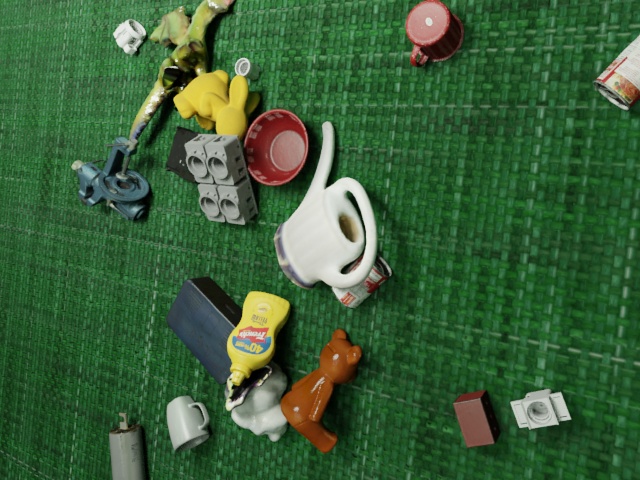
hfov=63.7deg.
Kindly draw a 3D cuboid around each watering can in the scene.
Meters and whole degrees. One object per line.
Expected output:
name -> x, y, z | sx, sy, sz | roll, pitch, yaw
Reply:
watering can -> 0.003, -0.051, 1.019 | 0.221, 0.103, 0.355 | -36, 54, 30

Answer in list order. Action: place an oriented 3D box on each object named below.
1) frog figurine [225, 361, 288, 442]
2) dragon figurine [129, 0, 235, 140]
frog figurine -> -0.118, 0.332, 1.071 | 0.123, 0.156, 0.139 | 12, 54, 47
dragon figurine -> -0.351, -0.440, 1.238 | 0.406, 0.121, 0.248 | -34, 57, 21
